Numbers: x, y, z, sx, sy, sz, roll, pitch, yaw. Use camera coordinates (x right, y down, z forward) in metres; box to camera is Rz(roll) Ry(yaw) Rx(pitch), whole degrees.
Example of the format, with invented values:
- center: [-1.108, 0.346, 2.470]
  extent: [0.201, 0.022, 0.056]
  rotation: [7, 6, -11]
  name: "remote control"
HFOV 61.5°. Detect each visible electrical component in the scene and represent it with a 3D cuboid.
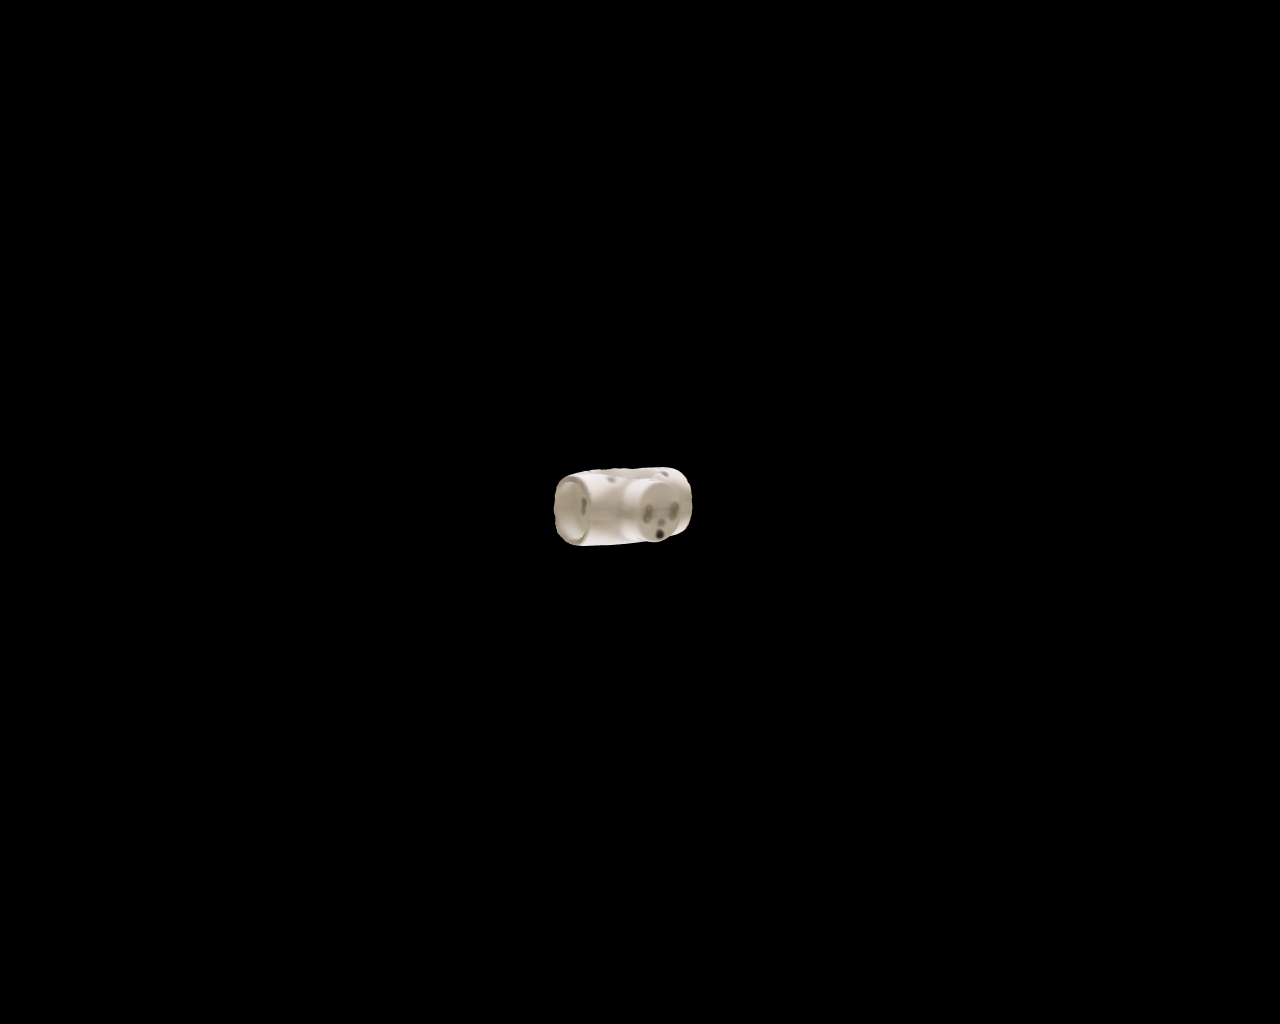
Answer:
- center: [0.001, -0.003, 0.650]
  extent: [0.077, 0.044, 0.079]
  rotation: [-6, 10, -36]
  name: "electrical component"
